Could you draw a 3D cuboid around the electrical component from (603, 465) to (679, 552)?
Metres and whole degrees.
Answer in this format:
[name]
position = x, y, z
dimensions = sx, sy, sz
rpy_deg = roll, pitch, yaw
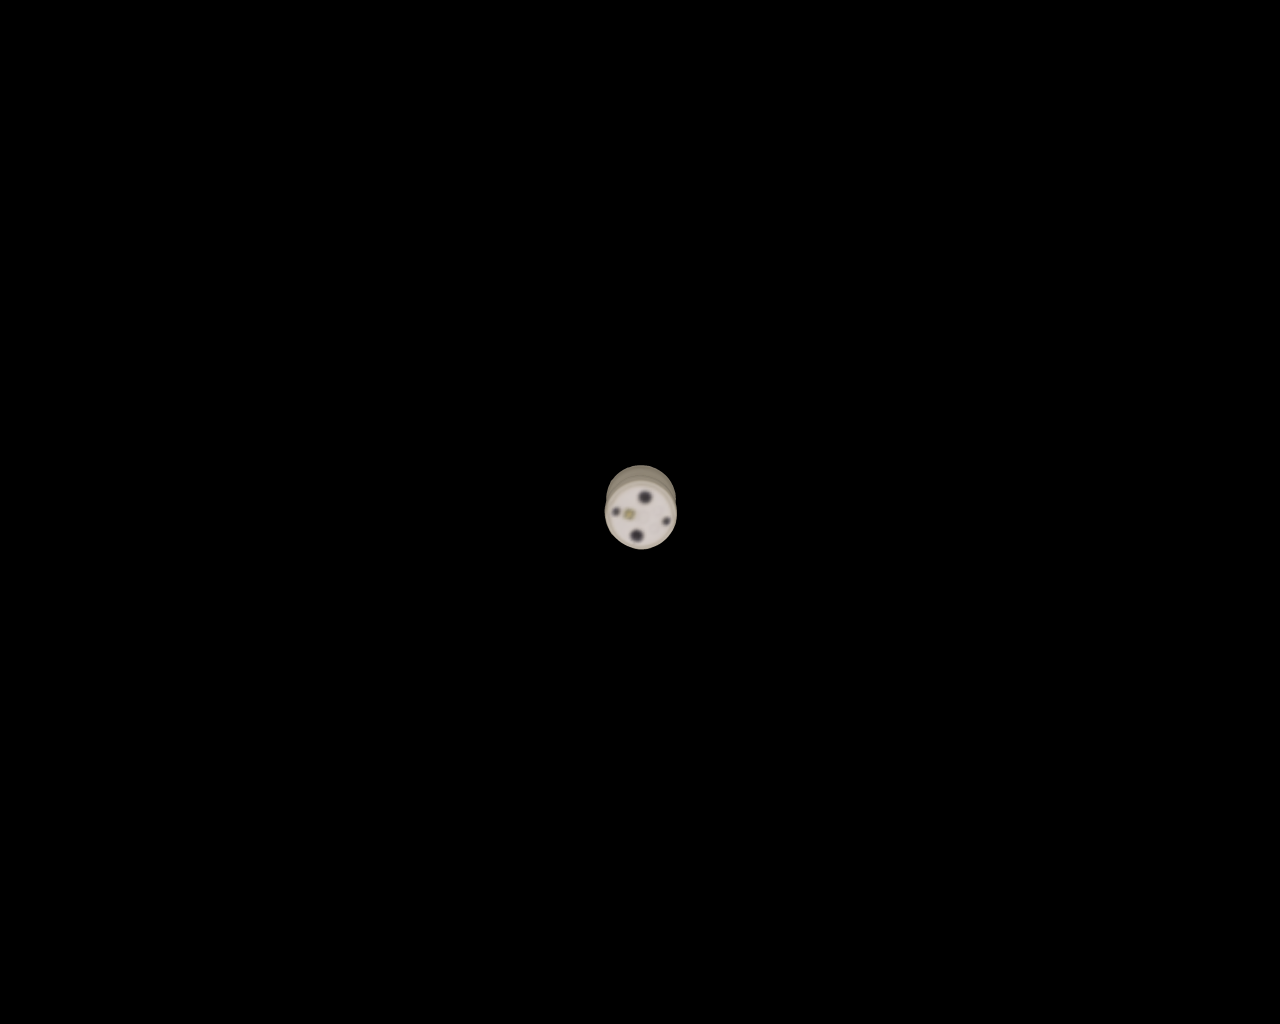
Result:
[electrical component]
position = 0.001, -0.003, 0.650
dimensions = 0.045, 0.044, 0.055
rpy_deg = 0, 12, 0
